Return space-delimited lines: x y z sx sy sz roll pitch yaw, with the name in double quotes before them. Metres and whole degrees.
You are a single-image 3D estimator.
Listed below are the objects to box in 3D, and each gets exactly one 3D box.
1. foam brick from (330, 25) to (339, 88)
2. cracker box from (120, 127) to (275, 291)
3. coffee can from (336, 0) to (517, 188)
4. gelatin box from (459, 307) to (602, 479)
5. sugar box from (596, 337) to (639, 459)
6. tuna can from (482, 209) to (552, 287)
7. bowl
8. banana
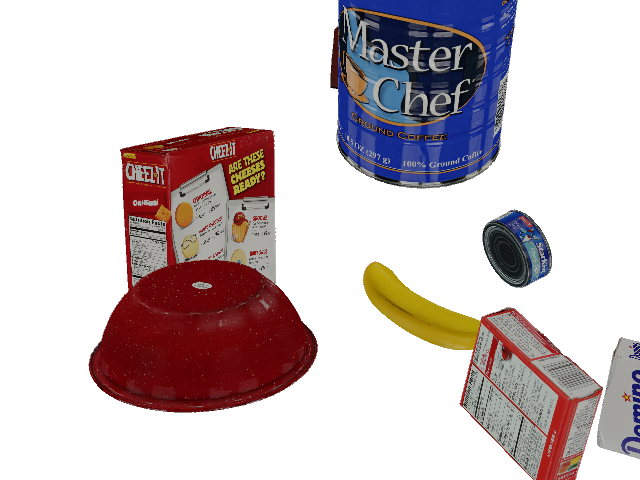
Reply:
"foam brick" 0.053 -0.149 0.877 0.078 0.051 0.053 13 25 18
"cracker box" -0.117 0.004 1.062 0.072 0.214 0.163 8 17 33
"coffee can" 0.060 -0.116 0.617 0.103 0.140 0.103 0 41 0
"gelatin box" 0.128 0.096 0.658 0.030 0.073 0.089 -12 36 -27
"sugar box" 0.323 0.149 0.879 0.176 0.093 0.048 12 24 20
"tuna can" 0.224 0.010 1.223 0.033 0.086 0.086 -26 10 -21
"bowl" -0.083 0.056 0.747 0.162 0.055 0.162 -2 22 0
"banana" 0.095 0.066 1.048 0.069 0.037 0.198 1 19 -43
